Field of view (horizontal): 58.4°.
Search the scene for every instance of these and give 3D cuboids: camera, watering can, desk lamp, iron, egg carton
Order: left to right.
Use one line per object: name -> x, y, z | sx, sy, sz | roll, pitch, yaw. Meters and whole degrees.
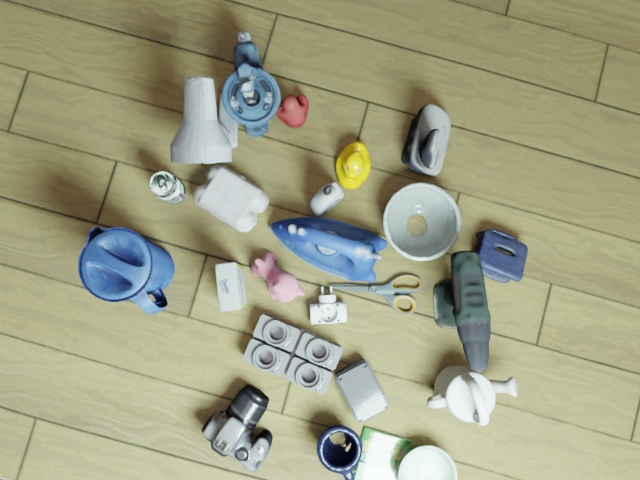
desk lamp -> -0.234, -0.235, 1.172 | 0.118, 0.213, 0.203 | 0, 85, -1
egg carton -> -0.190, -0.091, 1.233 | 0.150, 0.069, 0.107 | 31, 85, 1
camera -> -0.152, 0.381, 1.176 | 0.143, 0.101, 0.137 | 34, 85, 2
iron -> 0.011, 0.004, 1.194 | 0.258, 0.141, 0.119 | 18, 85, 0
watering can -> 0.305, 0.309, 1.149 | 0.173, 0.194, 0.101 | -35, 86, -4

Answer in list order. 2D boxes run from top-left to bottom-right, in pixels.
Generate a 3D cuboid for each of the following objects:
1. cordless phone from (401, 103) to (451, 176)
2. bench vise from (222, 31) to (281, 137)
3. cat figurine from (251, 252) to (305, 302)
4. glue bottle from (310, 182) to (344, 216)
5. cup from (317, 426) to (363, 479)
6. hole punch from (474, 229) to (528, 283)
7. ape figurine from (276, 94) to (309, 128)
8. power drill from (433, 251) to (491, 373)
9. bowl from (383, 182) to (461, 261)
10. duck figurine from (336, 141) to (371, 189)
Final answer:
cordless phone -> 0.237, -0.220, 1.198 | 0.094, 0.185, 0.148 | 11, 85, 0
bench vise -> -0.159, -0.334, 1.180 | 0.121, 0.219, 0.207 | -25, 86, -3
cat figurine -> -0.091, 0.083, 1.196 | 0.067, 0.117, 0.128 | -44, 87, -4
glue bottle -> 0.015, -0.092, 1.186 | 0.078, 0.173, 0.037 | -38, 86, -4
cup -> 0.043, 0.434, 1.180 | 0.091, 0.095, 0.118 | -20, 86, -3
hole punch -> 0.384, 0.032, 1.227 | 0.108, 0.091, 0.101 | 22, 85, 1
ape figurine -> -0.061, -0.287, 1.242 | 0.078, 0.092, 0.076 | -10, 85, -2
power drill -> 0.289, 0.139, 1.156 | 0.075, 0.208, 0.230 | -3, 85, -1
bowl -> 0.214, -0.036, 1.236 | 0.167, 0.074, 0.167 | 0, 85, -1
duck figurine -> 0.074, -0.167, 1.238 | 0.077, 0.086, 0.105 | 14, 85, 0
